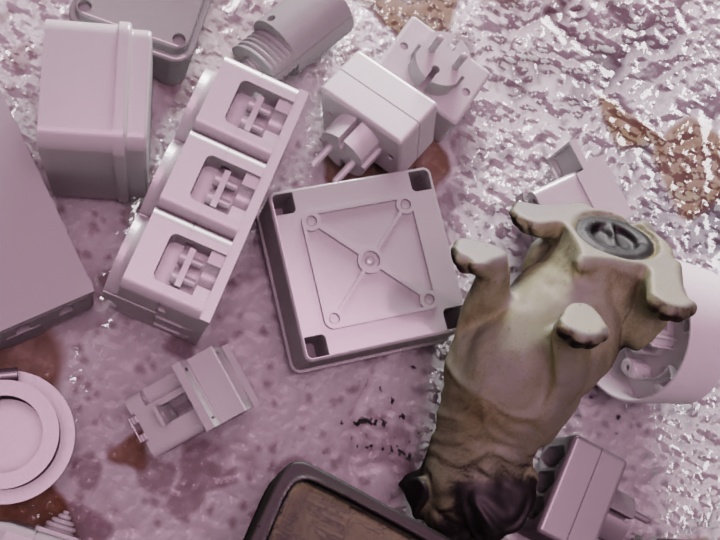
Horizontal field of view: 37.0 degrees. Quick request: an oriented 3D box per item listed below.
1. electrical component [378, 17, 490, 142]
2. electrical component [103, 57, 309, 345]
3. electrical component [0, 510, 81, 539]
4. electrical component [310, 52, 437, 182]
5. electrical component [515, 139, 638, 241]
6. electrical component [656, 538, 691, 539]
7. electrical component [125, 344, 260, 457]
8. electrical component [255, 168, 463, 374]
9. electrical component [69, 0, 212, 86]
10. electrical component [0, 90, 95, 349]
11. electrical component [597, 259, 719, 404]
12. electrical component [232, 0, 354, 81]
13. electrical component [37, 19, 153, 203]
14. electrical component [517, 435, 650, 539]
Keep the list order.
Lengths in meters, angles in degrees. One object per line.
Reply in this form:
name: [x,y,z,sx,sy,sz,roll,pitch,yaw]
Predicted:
electrical component: [0.049,-0.132,0.706,0.066,0.077,0.047,36,72,-4]
electrical component: [-0.094,-0.041,0.645,0.062,0.089,0.150,24,74,-8]
electrical component: [-0.187,0.176,0.590,0.061,0.062,0.096,20,74,-9]
electrical component: [0.000,-0.087,0.691,0.066,0.047,0.076,37,71,15]
electrical component: [0.144,-0.042,0.728,0.064,0.042,0.081,-25,84,-16]
electrical component: [0.205,0.210,0.678,0.061,0.062,0.096,35,72,-4]
electrical component: [-0.099,0.077,0.630,0.064,0.081,0.042,-28,85,4]
electrical component: [0.000,0.000,0.676,0.109,0.056,0.108,-11,81,-16]
electrical component: [-0.131,-0.186,0.684,0.078,0.057,0.113,18,74,-9]
electrical component: [-0.226,-0.031,0.625,0.089,0.062,0.150,-25,85,-17]
electrical component: [0.192,0.038,0.696,0.064,0.099,0.099,10,76,-18]
electrical component: [-0.048,-0.150,0.704,0.081,0.043,0.043,-42,90,-18]
electrical component: [-0.152,-0.090,0.630,0.057,0.113,0.078,3,77,-10]
electrical component: [0.149,0.152,0.684,0.077,0.047,0.065,28,73,-6]
